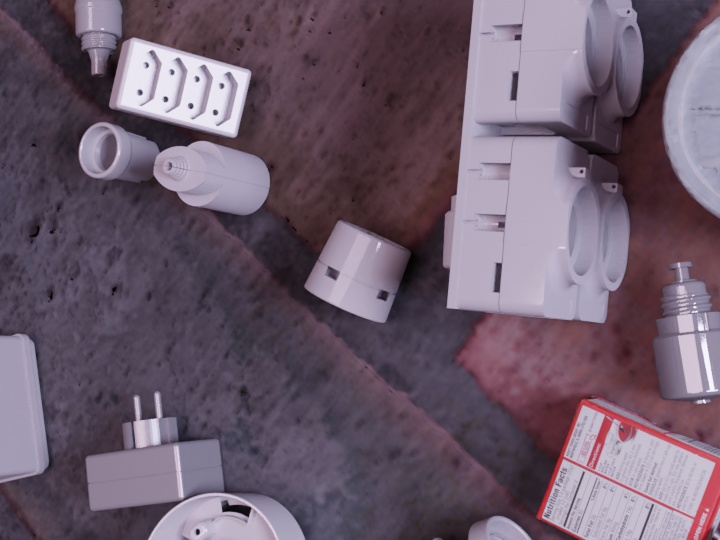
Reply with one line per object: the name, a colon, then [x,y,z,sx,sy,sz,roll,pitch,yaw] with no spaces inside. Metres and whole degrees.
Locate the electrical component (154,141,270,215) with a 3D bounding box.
electrical component: [-0.101,-0.062,0.714,0.043,0.081,0.043,-3,84,30]

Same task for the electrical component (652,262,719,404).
electrical component: [0.175,0.035,0.569,0.040,0.040,0.078,-11,81,29]

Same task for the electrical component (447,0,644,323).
electrical component: [0.105,-0.067,0.581,0.060,0.105,0.186,4,88,30]

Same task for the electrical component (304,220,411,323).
electrical component: [0.000,0.000,0.666,0.055,0.055,0.047,27,95,29]

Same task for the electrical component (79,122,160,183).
electrical component: [-0.173,-0.083,0.777,0.040,0.046,0.040,-3,84,30]

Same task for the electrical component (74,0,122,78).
electrical component: [-0.196,-0.176,0.806,0.035,0.035,0.061,-4,86,30]

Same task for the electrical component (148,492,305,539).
electrical component: [-0.085,0.192,0.692,0.099,0.064,0.099,-3,84,30]

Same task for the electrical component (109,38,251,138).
electrical component: [-0.128,-0.125,0.745,0.076,0.083,0.047,-159,82,-68]

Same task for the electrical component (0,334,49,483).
electrical component: [-0.302,0.113,0.830,0.109,0.056,0.108,-17,78,28]

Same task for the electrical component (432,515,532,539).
electrical component: [0.071,0.174,0.616,0.055,0.048,0.066,-48,65,26]

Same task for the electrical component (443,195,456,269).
electrical component: [0.070,-0.032,0.636,0.040,0.040,0.078,1,86,30]

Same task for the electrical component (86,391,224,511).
electrical component: [-0.144,0.122,0.742,0.083,0.047,0.075,-13,79,29]
